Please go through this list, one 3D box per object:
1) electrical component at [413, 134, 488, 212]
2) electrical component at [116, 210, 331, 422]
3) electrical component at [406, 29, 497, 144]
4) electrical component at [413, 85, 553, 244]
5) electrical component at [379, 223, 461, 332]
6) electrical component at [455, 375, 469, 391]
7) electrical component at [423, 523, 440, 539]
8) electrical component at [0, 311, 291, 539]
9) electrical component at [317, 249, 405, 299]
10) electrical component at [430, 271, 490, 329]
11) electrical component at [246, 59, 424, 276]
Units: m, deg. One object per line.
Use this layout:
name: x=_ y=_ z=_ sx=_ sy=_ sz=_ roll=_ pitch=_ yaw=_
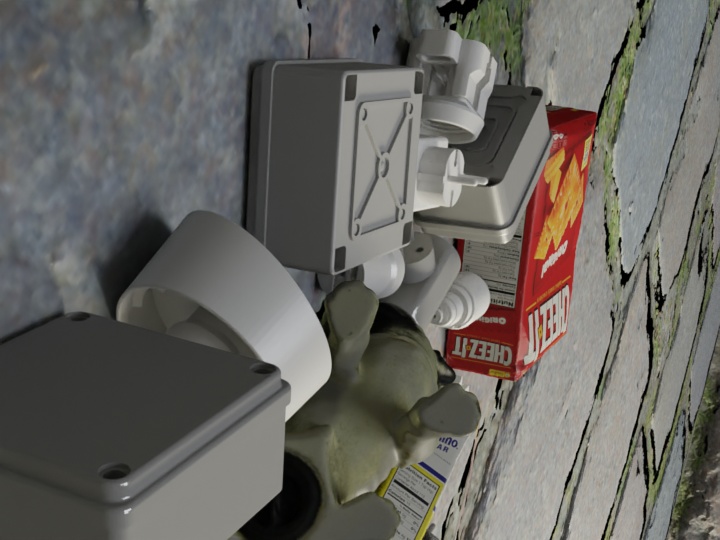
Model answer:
electrical component: x=0.043 y=-0.061 z=0.692 sx=0.066 sy=0.077 sz=0.047 roll=-16 pitch=114 yaw=-63
electrical component: x=-0.059 y=0.026 z=0.485 sx=0.064 sy=0.099 sz=0.099 roll=-50 pitch=143 yaw=-38
electrical component: x=0.059 y=-0.120 z=0.729 sx=0.078 sy=0.058 sz=0.057 roll=30 pitch=69 yaw=-65
electrical component: x=0.088 y=-0.079 z=0.784 sx=0.113 sy=0.078 sz=0.057 roll=-61 pitch=147 yaw=-35
electrical component: x=0.033 y=0.000 z=0.735 sx=0.077 sy=0.044 sz=0.079 roll=-56 pitch=147 yaw=-42
electrical component: x=0.048 y=0.112 z=0.815 sx=0.081 sy=0.042 sz=0.063 roll=-34 pitch=133 yaw=-57
electrical component: x=0.044 y=0.232 z=0.850 sx=0.079 sy=0.044 sz=0.077 roll=-44 pitch=138 yaw=-53
electrical component: x=-0.098 y=0.067 z=0.397 sx=0.109 sy=0.109 sz=0.056 roll=-32 pitch=131 yaw=-59
electrical component: x=0.000 y=0.000 z=0.669 sx=0.046 sy=0.040 sz=0.040 roll=-10 pitch=108 yaw=-59
electrical component: x=0.072 y=0.027 z=0.836 sx=0.078 sy=0.040 sz=0.040 roll=-25 pitch=122 yaw=-61
electrical component: x=-0.012 y=-0.061 z=0.598 sx=0.109 sy=0.056 sz=0.108 roll=-23 pitch=120 yaw=-62
